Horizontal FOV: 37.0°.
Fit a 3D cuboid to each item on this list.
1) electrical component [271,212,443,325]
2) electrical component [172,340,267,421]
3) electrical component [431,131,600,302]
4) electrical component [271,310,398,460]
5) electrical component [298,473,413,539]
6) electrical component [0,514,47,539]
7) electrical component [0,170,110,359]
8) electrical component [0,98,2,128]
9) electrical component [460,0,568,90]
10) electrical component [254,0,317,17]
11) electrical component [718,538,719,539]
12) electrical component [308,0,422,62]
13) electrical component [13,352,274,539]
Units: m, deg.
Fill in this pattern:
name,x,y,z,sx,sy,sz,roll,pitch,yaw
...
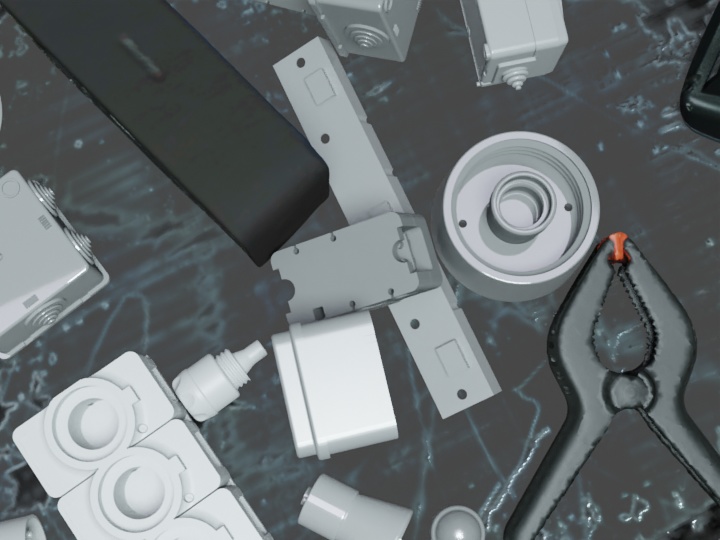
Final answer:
name,x,y,z,sx,sy,sz,roll,pitch,yaw
electrical component,0.000,0.000,0.676,0.089,0.056,0.050,-18,84,21
electrical component,-0.087,0.067,0.687,0.061,0.035,0.035,-36,83,-7
electrical component,0.101,-0.037,0.689,0.108,0.060,0.108,0,81,0
electrical component,-0.017,0.072,0.647,0.057,0.113,0.078,-13,81,-4
electrical component,-0.005,0.155,0.670,0.065,0.044,0.044,25,82,9
electrical component,-0.239,0.182,0.665,0.081,0.043,0.043,-13,81,-1
electrical component,-0.226,-0.004,0.692,0.100,0.048,0.099,-38,82,-6
electrical component,-0.298,-0.109,0.703,0.108,0.060,0.108,0,81,0
electrical component,0.103,-0.166,0.709,0.061,0.061,0.096,-12,81,-2
electrical component,-0.056,-0.214,0.723,0.089,0.050,0.055,15,81,3
electrical component,0.214,0.230,0.632,0.079,0.063,0.121,-12,94,-1
electrical component,0.011,-0.191,0.696,0.048,0.100,0.099,13,81,15
electrical component,-0.132,0.136,0.663,0.089,0.061,0.150,-35,82,-5
